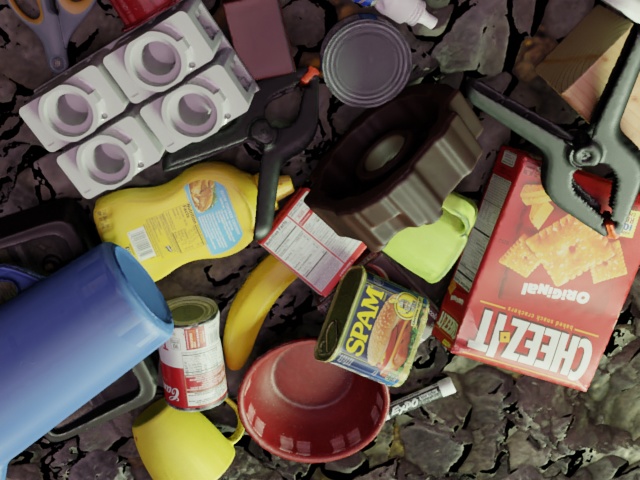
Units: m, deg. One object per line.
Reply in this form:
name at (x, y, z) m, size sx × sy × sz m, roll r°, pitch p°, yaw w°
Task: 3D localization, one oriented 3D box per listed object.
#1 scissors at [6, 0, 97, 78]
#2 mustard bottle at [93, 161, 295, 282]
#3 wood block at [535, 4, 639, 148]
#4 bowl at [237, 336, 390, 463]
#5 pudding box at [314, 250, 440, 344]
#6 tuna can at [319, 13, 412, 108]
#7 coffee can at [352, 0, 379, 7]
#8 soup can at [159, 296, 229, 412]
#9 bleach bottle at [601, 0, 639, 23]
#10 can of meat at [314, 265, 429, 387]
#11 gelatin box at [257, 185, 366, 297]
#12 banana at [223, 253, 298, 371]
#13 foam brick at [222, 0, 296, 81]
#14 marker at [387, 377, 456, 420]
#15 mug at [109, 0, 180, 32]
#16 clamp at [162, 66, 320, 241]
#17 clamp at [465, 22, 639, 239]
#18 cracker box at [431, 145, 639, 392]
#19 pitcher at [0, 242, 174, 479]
scissors at (-0.228, -0.179, 0.992) m, size 0.096 × 0.016 × 0.201 m, roll -19°, pitch 115°, yaw 3°
mustard bottle at (-0.118, -0.025, 1.050) m, size 0.191 × 0.058 × 0.096 m, roll -19°, pitch 113°, yaw 2°
wood block at (0.320, -0.120, 1.040) m, size 0.206 × 0.091 × 0.090 m, roll 39°, pitch 105°, yaw -21°
bowl at (-0.007, 0.160, 1.142) m, size 0.162 × 0.055 × 0.162 m, roll 0°, pitch 118°, yaw -1°
pudding box at (0.063, 0.072, 1.125) m, size 0.090 × 0.039 × 0.113 m, roll -41°, pitch 113°, yaw 10°
tuna can at (0.043, -0.171, 1.016) m, size 0.086 × 0.034 × 0.086 m, roll -2°, pitch 114°, yaw -6°
coffee can at (-0.003, -0.275, 0.927) m, size 0.140 × 0.103 × 0.103 m, roll 18°, pitch 111°, yaw -14°
soup can at (-0.133, 0.117, 1.107) m, size 0.068 × 0.068 × 0.102 m, roll -6°, pitch 114°, yaw -4°
bleach bottle at (0.323, -0.322, 0.943) m, size 0.068 × 0.102 × 0.251 m, roll 25°, pitch 110°, yaw -26°
can of meat at (0.053, 0.087, 1.065) m, size 0.083 × 0.058 × 0.102 m, roll 24°, pitch 79°, yaw -18°
gelatin box at (-0.007, 0.001, 1.057) m, size 0.089 × 0.030 × 0.073 m, roll 40°, pitch 85°, yaw -12°
banana at (-0.046, 0.055, 1.106) m, size 0.069 × 0.037 × 0.198 m, roll 41°, pitch 104°, yaw -19°
foam brick at (-0.057, -0.192, 0.986) m, size 0.051 × 0.053 × 0.078 m, roll -14°, pitch 114°, yaw 0°
marker at (0.093, 0.184, 1.189) m, size 0.121 × 0.020 × 0.020 m, roll -24°, pitch 115°, yaw 4°
mug at (-0.147, -0.248, 0.935) m, size 0.117 × 0.093 × 0.081 m, roll -35°, pitch 109°, yaw -8°
clamp at (-0.065, -0.099, 1.007) m, size 0.120 × 0.039 × 0.171 m, roll 30°, pitch 79°, yaw -10°
clamp at (0.249, -0.093, 0.978) m, size 0.165 × 0.036 × 0.210 m, roll -22°, pitch 119°, yaw 24°
cracker box at (0.231, 0.030, 1.088) m, size 0.164 × 0.072 × 0.214 m, roll 17°, pitch 99°, yaw -14°
pitcher at (-0.266, 0.100, 0.981) m, size 0.243 × 0.145 × 0.149 m, roll -34°, pitch 125°, yaw 4°
